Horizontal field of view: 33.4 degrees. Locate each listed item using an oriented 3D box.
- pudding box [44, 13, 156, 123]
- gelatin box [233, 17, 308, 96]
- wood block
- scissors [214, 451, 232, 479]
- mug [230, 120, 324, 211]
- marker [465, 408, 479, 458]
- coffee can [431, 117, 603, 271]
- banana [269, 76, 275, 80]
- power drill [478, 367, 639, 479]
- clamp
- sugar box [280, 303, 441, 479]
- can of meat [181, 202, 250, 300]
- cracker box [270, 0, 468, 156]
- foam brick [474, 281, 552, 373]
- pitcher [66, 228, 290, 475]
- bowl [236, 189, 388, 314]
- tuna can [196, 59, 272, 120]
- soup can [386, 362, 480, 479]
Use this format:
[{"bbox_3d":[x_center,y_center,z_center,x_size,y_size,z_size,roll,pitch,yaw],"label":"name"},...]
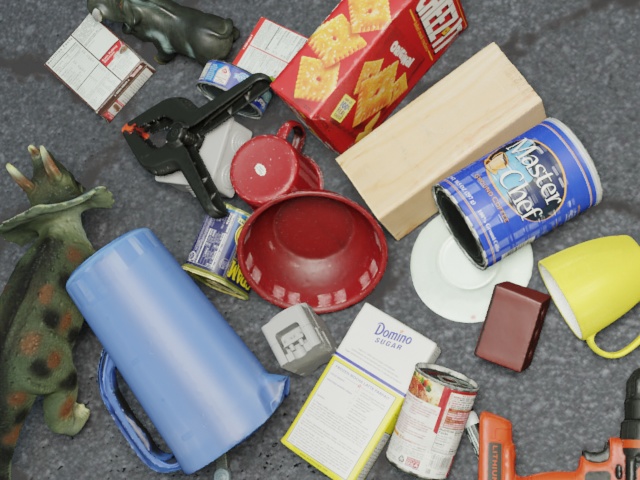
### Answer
[{"bbox_3d":[-0.275,-0.215,1.329,0.114,0.039,0.090,42,92,24],"label":"pudding box"},{"bbox_3d":[-0.049,-0.213,1.263,0.089,0.030,0.073,29,85,21],"label":"gelatin box"},{"bbox_3d":[0.133,-0.104,1.146,0.206,0.090,0.090,-36,68,6],"label":"wood block"},{"bbox_3d":[-0.089,0.269,1.158,0.096,0.016,0.202,9,79,18],"label":"scissors"},{"bbox_3d":[-0.046,-0.079,1.199,0.093,0.081,0.117,21,83,21],"label":"mug"},{"bbox_3d":[0.164,0.208,1.094,0.020,0.020,0.121,-26,70,9],"label":"marker"},{"bbox_3d":[0.200,-0.047,1.090,0.140,0.103,0.103,-30,69,-4],"label":"coffee can"},{"bbox_3d":[0.024,-0.221,1.223,0.197,0.069,0.037,-44,50,-9],"label":"banana"},{"bbox_3d":[0.248,0.210,1.036,0.188,0.057,0.184,2,74,10],"label":"power drill"},{"bbox_3d":[-0.143,-0.122,1.193,0.210,0.036,0.164,21,85,43],"label":"clamp"},{"bbox_3d":[0.044,0.165,1.129,0.093,0.048,0.176,31,83,21],"label":"sugar box"},{"bbox_3d":[-0.101,0.012,1.184,0.057,0.102,0.084,18,80,22],"label":"can of meat"},{"bbox_3d":[0.060,-0.201,1.154,0.072,0.164,0.214,42,91,20],"label":"cracker box"},{"bbox_3d":[0.197,0.087,1.087,0.051,0.052,0.078,19,102,22],"label":"foam brick"},{"bbox_3d":[-0.161,0.118,1.110,0.149,0.145,0.243,-36,88,-26],"label":"pitcher"},{"bbox_3d":[-0.008,0.001,1.153,0.162,0.162,0.055,-15,33,13],"label":"bowl"},{"bbox_3d":[-0.099,-0.175,1.238,0.086,0.086,0.033,22,81,21],"label":"tuna can"},{"bbox_3d":[0.113,0.184,1.078,0.069,0.068,0.102,21,99,21],"label":"soup can"}]
